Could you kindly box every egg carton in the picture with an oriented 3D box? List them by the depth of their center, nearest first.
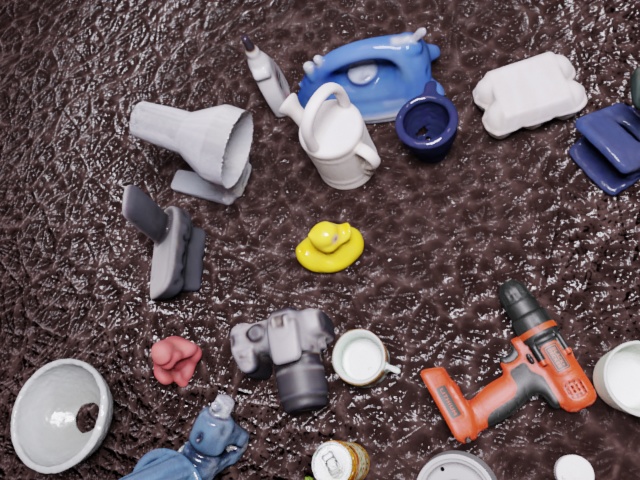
[{"bbox_3d":[0.311,-0.215,0.857,0.150,0.069,0.107,-17,66,10],"label":"egg carton"}]

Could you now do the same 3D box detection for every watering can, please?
[{"bbox_3d":[0.013,-0.161,0.860,0.172,0.194,0.101,11,74,21],"label":"watering can"}]

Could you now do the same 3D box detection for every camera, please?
[{"bbox_3d":[-0.049,0.173,0.804,0.143,0.101,0.136,-17,66,11],"label":"camera"}]

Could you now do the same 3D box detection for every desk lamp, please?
[{"bbox_3d":[-0.186,-0.138,0.901,0.202,0.214,0.118,13,74,21],"label":"desk lamp"}]

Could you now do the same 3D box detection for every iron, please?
[{"bbox_3d":[0.062,-0.267,0.914,0.257,0.142,0.118,-8,68,14],"label":"iron"}]

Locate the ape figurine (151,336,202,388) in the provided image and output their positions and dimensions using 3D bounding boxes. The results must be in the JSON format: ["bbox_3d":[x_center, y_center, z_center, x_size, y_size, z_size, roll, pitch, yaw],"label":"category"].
[{"bbox_3d":[-0.223,0.176,0.862,0.077,0.092,0.076,-26,64,6],"label":"ape figurine"}]

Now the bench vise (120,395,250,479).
[{"bbox_3d":[-0.196,0.293,0.738,0.121,0.220,0.207,8,72,20],"label":"bench vise"}]

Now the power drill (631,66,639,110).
[{"bbox_3d":[0.502,-0.176,0.706,0.229,0.209,0.075,-3,69,16],"label":"power drill"}]

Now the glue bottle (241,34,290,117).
[{"bbox_3d":[-0.092,-0.279,0.948,0.037,0.173,0.078,-17,66,11],"label":"glue bottle"}]

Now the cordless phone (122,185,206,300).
[{"bbox_3d":[-0.259,0.006,0.886,0.094,0.185,0.147,-9,68,14],"label":"cordless phone"}]

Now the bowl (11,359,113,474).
[{"bbox_3d":[-0.383,0.272,0.885,0.167,0.075,0.167,-6,68,15],"label":"bowl"}]

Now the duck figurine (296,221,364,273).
[{"bbox_3d":[0.008,0.003,0.859,0.104,0.086,0.077,-17,66,10],"label":"duck figurine"}]

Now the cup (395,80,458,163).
[{"bbox_3d":[0.167,-0.171,0.871,0.091,0.095,0.118,2,71,18],"label":"cup"}]

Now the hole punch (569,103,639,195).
[{"bbox_3d":[0.411,-0.136,0.785,0.101,0.091,0.108,-35,64,2],"label":"hole punch"}]
